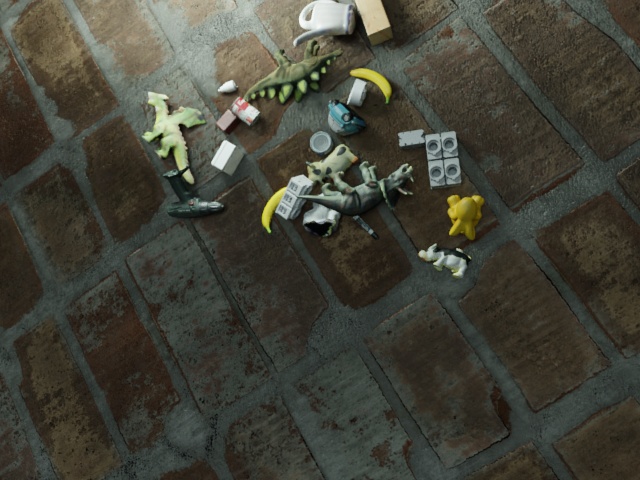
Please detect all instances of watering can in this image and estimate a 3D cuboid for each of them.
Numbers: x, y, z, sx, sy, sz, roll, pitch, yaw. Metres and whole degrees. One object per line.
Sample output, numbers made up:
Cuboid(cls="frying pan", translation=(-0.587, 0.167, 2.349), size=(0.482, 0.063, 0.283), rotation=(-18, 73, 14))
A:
Cuboid(cls="watering can", translation=(0.027, -0.810, 1.933), size=(0.224, 0.101, 0.356), rotation=(6, 50, 8))

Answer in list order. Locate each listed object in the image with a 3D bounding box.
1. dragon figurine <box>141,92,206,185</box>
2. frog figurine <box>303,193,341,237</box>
Cuboid(cls="dragon figurine", translation=(-0.569, -0.436, 2.078), size=(0.243, 0.121, 0.412), rotation=(-45, 83, -4))
Cuboid(cls="frog figurine", translation=(0.006, -0.095, 1.889), size=(0.137, 0.120, 0.163), rotation=(-17, 43, 17))
